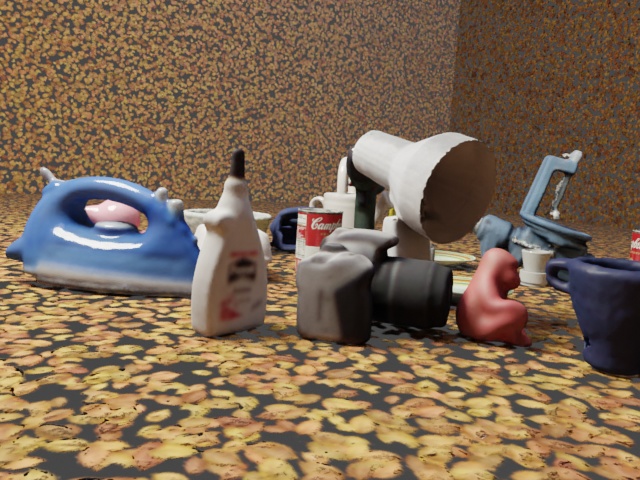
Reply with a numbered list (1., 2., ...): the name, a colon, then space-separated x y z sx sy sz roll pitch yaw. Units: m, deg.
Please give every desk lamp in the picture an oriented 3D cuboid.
1. desk lamp: 0.099 -0.025 0.690 0.118 0.213 0.202 -2 8 -37

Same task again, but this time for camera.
1. camera: 0.060 0.042 0.576 0.136 0.101 0.143 6 7 20

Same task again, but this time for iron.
1. iron: -0.244 -0.012 0.706 0.258 0.141 0.119 5 7 11

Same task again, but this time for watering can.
1. watering can: 0.064 -0.076 1.202 0.173 0.194 0.101 4 7 -1

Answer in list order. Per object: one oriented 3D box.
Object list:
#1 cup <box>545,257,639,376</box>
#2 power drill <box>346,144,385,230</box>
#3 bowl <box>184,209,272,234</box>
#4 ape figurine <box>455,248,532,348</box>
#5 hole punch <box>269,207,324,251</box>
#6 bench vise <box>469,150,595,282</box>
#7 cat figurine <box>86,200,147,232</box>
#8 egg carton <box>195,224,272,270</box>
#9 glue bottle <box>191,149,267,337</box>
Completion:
1. cup: 0.251 0.065 0.507 0.092 0.095 0.117 -2 9 -40
2. power drill: 0.081 -0.065 1.050 0.075 0.208 0.230 5 7 11
3. bowl: -0.175 -0.015 1.067 0.167 0.075 0.167 4 7 0
4. ape figurine: 0.177 0.054 0.575 0.076 0.092 0.078 6 7 19
5. hole punch: -0.044 -0.024 1.137 0.109 0.091 0.101 1 7 -22
6. bench vise: 0.358 -0.042 0.957 0.207 0.220 0.121 4 7 0
7. cat figurine: -0.270 -0.016 0.827 0.128 0.118 0.067 3 7 -4
8. egg carton: -0.129 0.017 0.835 0.107 0.069 0.150 1 7 -19
9. glue bottle: -0.082 0.001 0.543 0.037 0.173 0.078 9 8 37
